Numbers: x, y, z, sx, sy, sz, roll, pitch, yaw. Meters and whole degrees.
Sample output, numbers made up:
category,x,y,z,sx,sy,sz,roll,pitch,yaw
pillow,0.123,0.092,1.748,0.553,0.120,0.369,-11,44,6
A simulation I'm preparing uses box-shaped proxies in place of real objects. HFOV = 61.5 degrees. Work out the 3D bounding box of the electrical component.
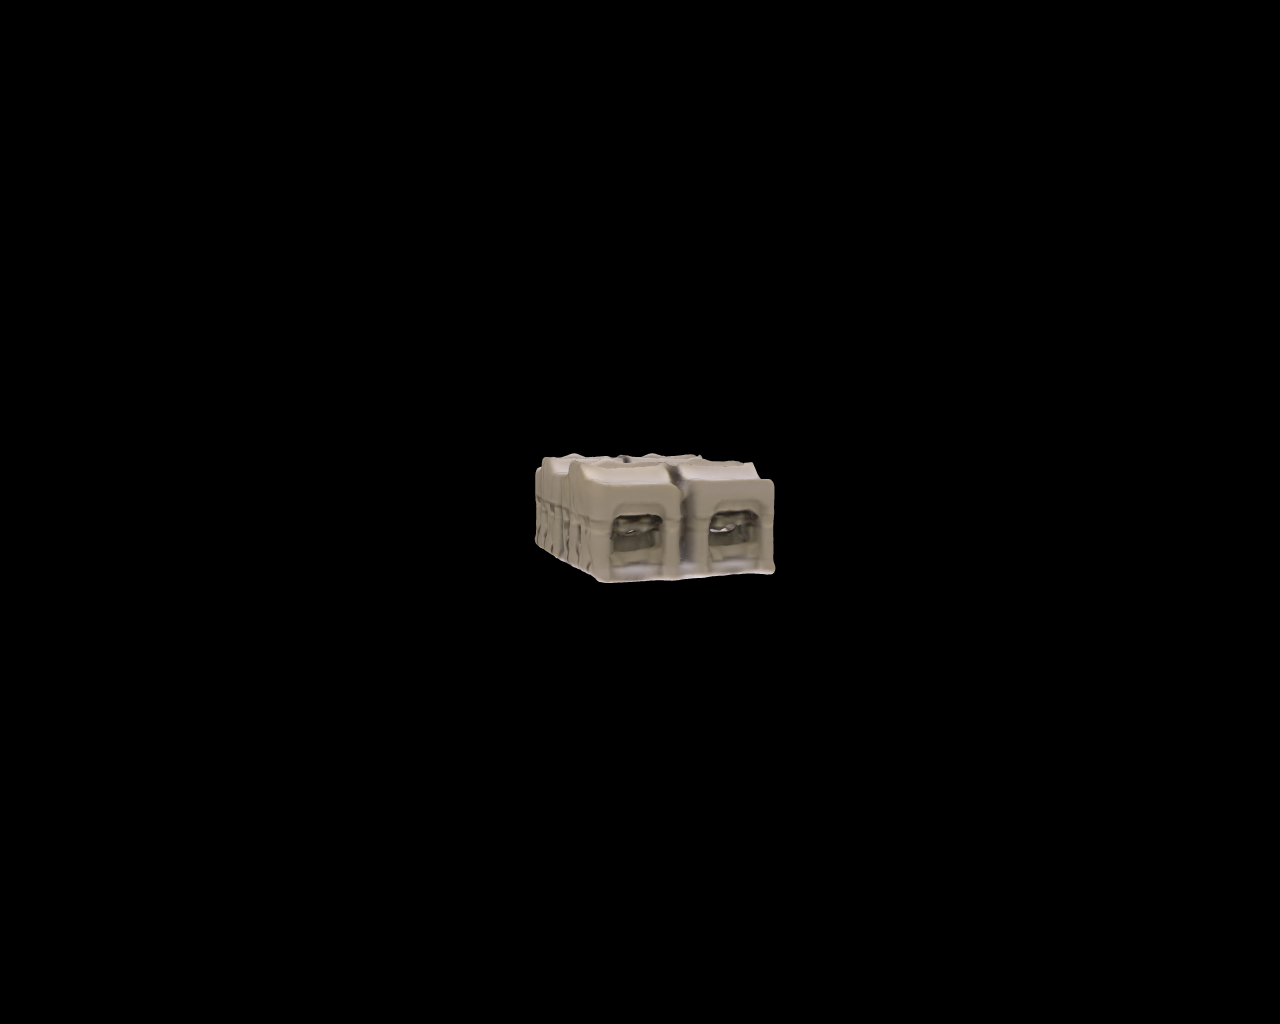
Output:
category,x,y,z,sx,sy,sz,roll,pitch,yaw
electrical component,0.001,-0.003,0.650,0.105,0.060,0.186,-1,5,-15
